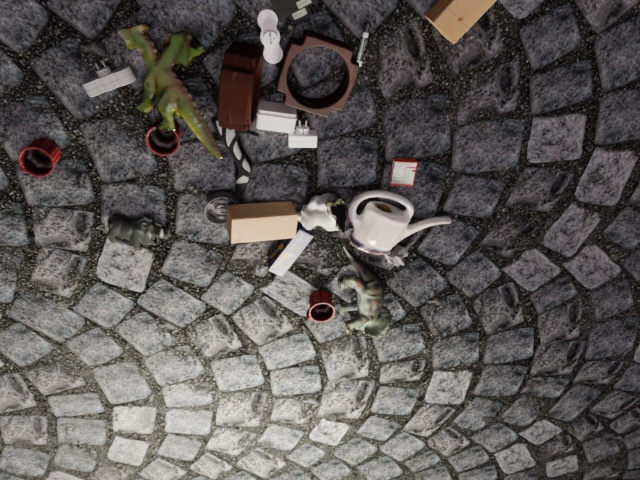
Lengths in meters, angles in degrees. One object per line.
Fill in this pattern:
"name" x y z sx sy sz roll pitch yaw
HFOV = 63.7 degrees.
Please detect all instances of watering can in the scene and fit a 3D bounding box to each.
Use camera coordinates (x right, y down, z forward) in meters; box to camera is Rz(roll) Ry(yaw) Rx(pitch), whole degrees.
"watering can" 0.241 -0.042 1.685 0.346 0.220 0.106 17 30 -17

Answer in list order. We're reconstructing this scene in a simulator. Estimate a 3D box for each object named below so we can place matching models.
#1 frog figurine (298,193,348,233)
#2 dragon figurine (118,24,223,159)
"frog figurine" 0.005 -0.083 1.655 0.159 0.125 0.135 -4 -36 41
"dragon figurine" -0.362 -0.408 1.307 0.413 0.238 0.124 36 34 13
